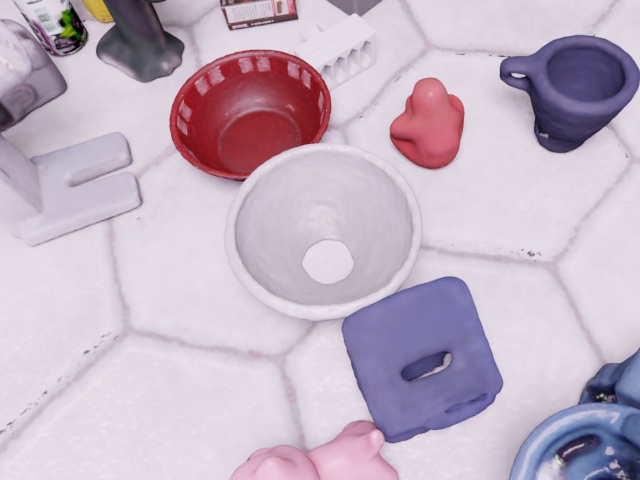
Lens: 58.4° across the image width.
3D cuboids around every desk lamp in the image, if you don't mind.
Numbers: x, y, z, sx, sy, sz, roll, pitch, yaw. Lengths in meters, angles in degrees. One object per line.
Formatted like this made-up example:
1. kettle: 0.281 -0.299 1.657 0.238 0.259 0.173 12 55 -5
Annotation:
1. desk lamp: -0.297 -0.089 0.501 0.203 0.214 0.117 -21 62 -5

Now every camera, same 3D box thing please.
1. camera: -0.385 -0.199 0.631 0.143 0.101 0.136 -36 65 -13

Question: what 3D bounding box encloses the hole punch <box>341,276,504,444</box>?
1. hole punch: 0.080 0.093 0.439 0.108 0.091 0.101 -21 62 -5

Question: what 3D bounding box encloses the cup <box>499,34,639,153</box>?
1. cup: 0.223 -0.130 0.540 0.117 0.095 0.092 13 64 12

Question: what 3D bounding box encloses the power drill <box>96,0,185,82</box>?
1. power drill: -0.227 -0.275 0.594 0.229 0.208 0.076 30 69 19

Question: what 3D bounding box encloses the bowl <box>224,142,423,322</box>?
1. bowl: 0.005 0.002 0.503 0.167 0.075 0.167 -2 62 4

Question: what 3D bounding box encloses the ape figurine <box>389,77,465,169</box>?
1. ape figurine: 0.104 -0.118 0.547 0.078 0.092 0.076 -9 62 1

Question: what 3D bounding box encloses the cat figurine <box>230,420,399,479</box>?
1. cat figurine: -0.009 0.166 0.395 0.128 0.118 0.067 -25 63 -7

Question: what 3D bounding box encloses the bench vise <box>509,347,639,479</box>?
1. bench vise: 0.186 0.121 0.342 0.121 0.220 0.207 15 65 13
